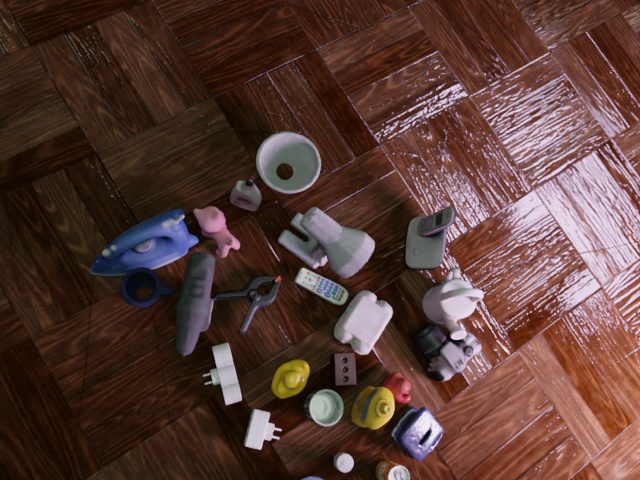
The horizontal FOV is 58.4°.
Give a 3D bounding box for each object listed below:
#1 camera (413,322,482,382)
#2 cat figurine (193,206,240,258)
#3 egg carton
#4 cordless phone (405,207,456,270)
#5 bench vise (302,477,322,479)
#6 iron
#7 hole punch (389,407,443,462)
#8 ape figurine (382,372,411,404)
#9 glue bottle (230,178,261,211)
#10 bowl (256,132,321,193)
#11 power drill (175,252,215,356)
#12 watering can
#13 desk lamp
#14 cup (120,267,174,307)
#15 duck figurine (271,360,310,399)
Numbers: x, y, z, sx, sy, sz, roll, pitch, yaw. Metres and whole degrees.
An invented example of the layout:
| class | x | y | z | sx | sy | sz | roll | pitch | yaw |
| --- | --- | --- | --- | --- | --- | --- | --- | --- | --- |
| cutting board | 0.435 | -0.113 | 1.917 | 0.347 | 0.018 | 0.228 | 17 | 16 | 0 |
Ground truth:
| class | x | y | z | sx | sy | sz | roll | pitch | yaw |
| --- | --- | --- | --- | --- | --- | --- | --- | --- | --- |
| camera | 0.313 | 0.264 | 1.435 | 0.143 | 0.100 | 0.137 | -39 | 86 | -18 |
| cat figurine | -0.248 | -0.029 | 1.386 | 0.067 | 0.117 | 0.128 | -38 | 86 | -18 |
| egg carton | 0.107 | 0.204 | 1.424 | 0.107 | 0.069 | 0.150 | 35 | 72 | -1 |
| cordless phone | 0.288 | -0.004 | 1.455 | 0.094 | 0.185 | 0.147 | 8 | 74 | -9 |
| bench vise | -0.043 | 0.594 | 1.214 | 0.208 | 0.219 | 0.121 | -34 | 84 | -17 |
| iron | -0.419 | 0.009 | 1.329 | 0.259 | 0.141 | 0.118 | -27 | 82 | -17 |
| hole punch | 0.240 | 0.464 | 1.373 | 0.101 | 0.091 | 0.109 | 43 | 72 | 2 |
| ape figurine | 0.192 | 0.359 | 1.390 | 0.076 | 0.092 | 0.078 | -1 | 76 | -12 |
| glue bottle | -0.178 | -0.118 | 1.395 | 0.078 | 0.173 | 0.037 | 16 | 73 | -7 |
| bowl | -0.085 | -0.191 | 1.484 | 0.167 | 0.074 | 0.167 | 3 | 75 | -11 |
| power drill | -0.280 | 0.150 | 1.286 | 0.076 | 0.208 | 0.230 | 9 | 74 | -9 |
| watering can | 0.337 | 0.155 | 1.419 | 0.101 | 0.194 | 0.173 | -16 | 79 | -15 |
| desk lamp | 0.013 | 0.005 | 1.381 | 0.203 | 0.213 | 0.118 | 35 | 72 | -1 |
| cup | -0.397 | 0.118 | 1.330 | 0.118 | 0.095 | 0.092 | 8 | 74 | -9 |
| duck figurine | -0.065 | 0.326 | 1.349 | 0.105 | 0.086 | 0.077 | -42 | 87 | -18 |
